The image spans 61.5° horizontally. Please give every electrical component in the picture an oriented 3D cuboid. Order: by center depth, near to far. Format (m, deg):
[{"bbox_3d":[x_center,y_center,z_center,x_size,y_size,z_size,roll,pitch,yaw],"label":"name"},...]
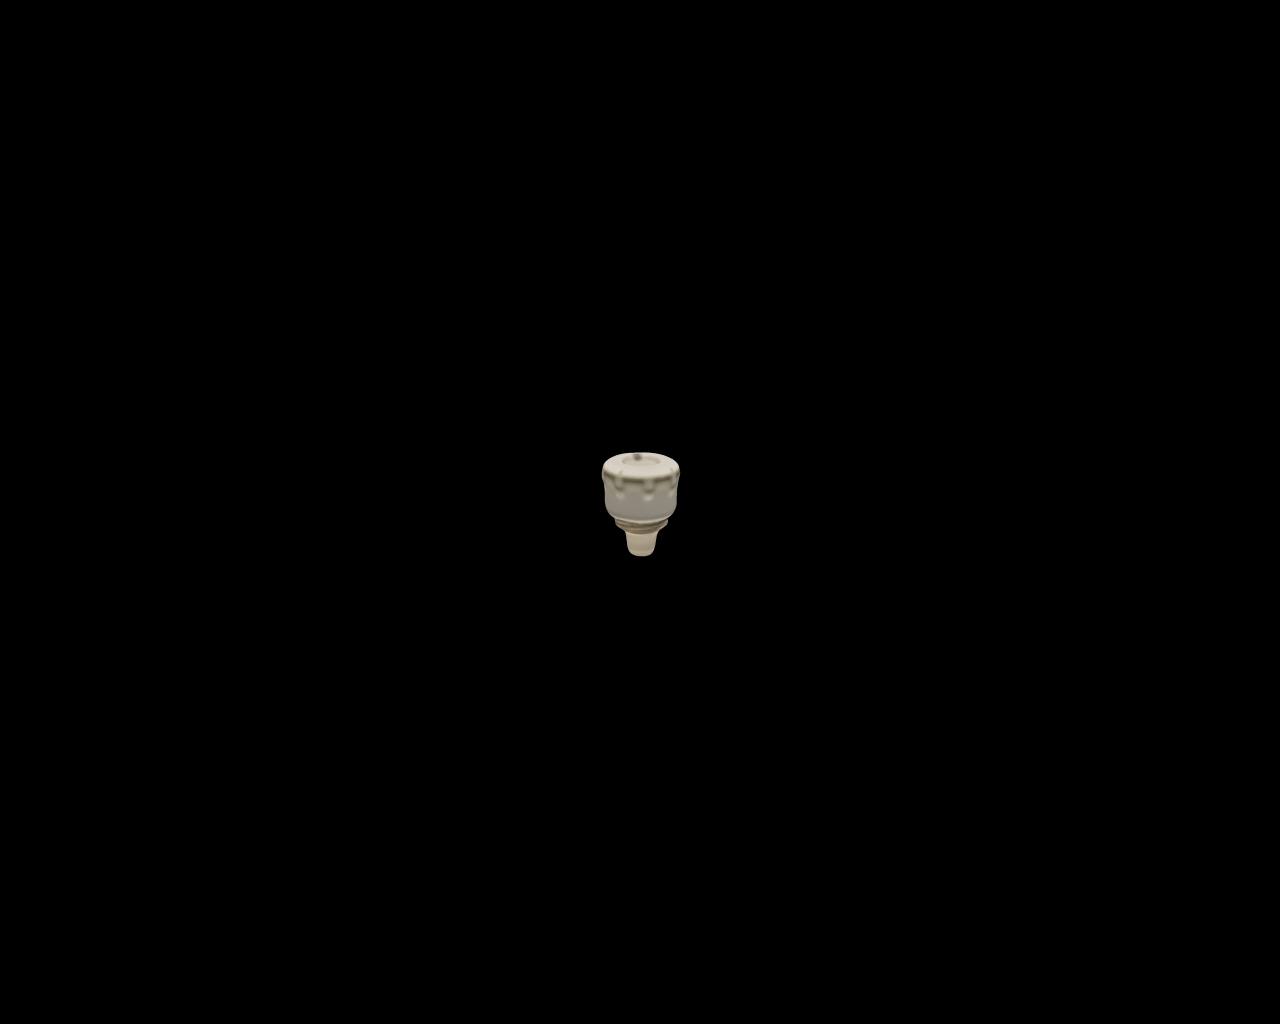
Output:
[{"bbox_3d":[0.001,-0.003,0.650,0.048,0.062,0.048,0,19,0],"label":"electrical component"}]
